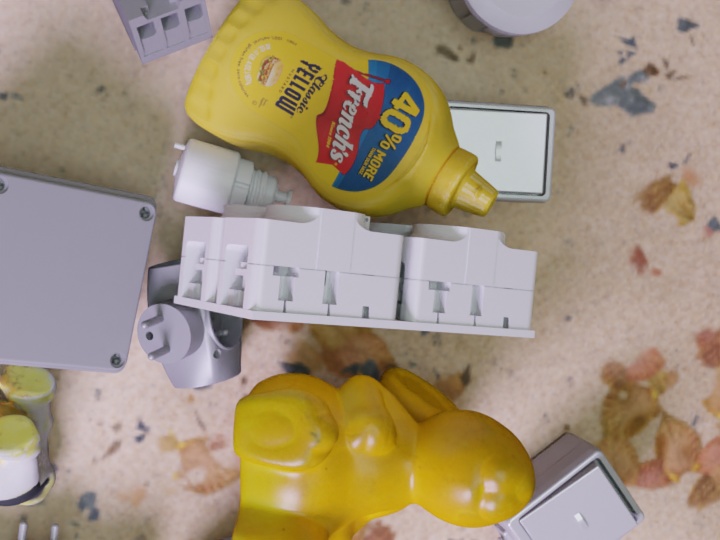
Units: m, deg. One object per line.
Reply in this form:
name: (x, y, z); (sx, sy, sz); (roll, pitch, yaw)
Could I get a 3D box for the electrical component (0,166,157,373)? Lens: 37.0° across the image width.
electrical component: (-0.186, 0.000, 0.629); (0.109, 0.056, 0.108); (10, 92, -39)

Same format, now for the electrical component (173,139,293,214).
electrical component: (-0.081, -0.055, 0.673); (0.078, 0.040, 0.040); (15, 91, -12)

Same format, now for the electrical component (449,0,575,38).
electrical component: (0.097, -0.190, 0.694); (0.080, 0.051, 0.080); (-1, 94, -11)

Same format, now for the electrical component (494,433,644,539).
electrical component: (0.132, 0.166, 0.723); (0.096, 0.061, 0.061); (-36, 100, -7)

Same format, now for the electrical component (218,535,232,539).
electrical component: (-0.072, 0.203, 0.689); (0.089, 0.050, 0.055); (-15, 97, -10)

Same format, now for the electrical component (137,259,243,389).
electrical component: (-0.109, 0.034, 0.657); (0.044, 0.079, 0.077); (-8, 97, 22)

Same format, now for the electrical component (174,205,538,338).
electrical component: (0.000, 0.000, 0.633); (0.186, 0.105, 0.060); (6, 90, -32)

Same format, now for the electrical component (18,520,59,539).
electrical component: (-0.201, 0.191, 0.661); (0.138, 0.052, 0.073); (7, 92, -12)

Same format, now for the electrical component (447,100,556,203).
electrical component: (0.073, -0.076, 0.693); (0.096, 0.061, 0.061); (2, 94, -12)
